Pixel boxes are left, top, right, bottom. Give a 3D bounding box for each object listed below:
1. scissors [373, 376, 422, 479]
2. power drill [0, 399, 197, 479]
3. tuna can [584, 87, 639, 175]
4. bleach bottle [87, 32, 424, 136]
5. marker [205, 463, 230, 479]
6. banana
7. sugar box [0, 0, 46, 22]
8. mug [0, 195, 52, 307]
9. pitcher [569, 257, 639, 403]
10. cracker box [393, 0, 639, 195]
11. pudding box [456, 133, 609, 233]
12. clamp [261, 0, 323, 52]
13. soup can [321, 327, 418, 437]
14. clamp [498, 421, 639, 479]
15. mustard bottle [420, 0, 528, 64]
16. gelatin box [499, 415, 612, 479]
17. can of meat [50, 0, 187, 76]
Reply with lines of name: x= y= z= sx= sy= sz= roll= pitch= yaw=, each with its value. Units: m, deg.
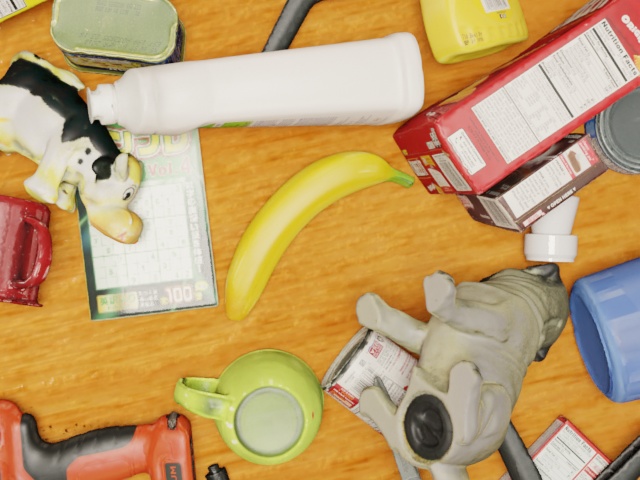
scissors: x=0.064 y=0.216 z=0.848 sx=0.096 sy=0.016 sz=0.202 roll=-35 pitch=95 yaw=-3
power drill: x=-0.193 y=0.217 z=0.868 sx=0.187 sy=0.057 sz=0.184 roll=-4 pitch=95 yaw=-6
tuna can: x=0.272 y=-0.099 z=0.913 sx=0.086 sy=0.034 sz=0.086 roll=0 pitch=91 yaw=-4
bleach bottle: x=-0.053 y=-0.116 z=0.833 sx=0.250 sy=0.103 sz=0.068 roll=-7 pitch=89 yaw=-16
marker: x=-0.067 y=0.245 z=0.897 sx=0.020 sy=0.020 sz=0.121 roll=-23 pitch=92 yaw=-4
banana: x=-0.014 y=-0.016 z=0.890 sx=0.198 sy=0.037 sz=0.069 roll=-38 pitch=93 yaw=-3
sugar box: x=-0.270 y=-0.209 z=0.843 sx=0.176 sy=0.048 sz=0.093 roll=-27 pitch=50 yaw=-1
mug: x=-0.251 y=0.007 z=0.838 sx=0.093 sy=0.117 sz=0.081 roll=14 pitch=82 yaw=-48
pitcher: x=0.340 y=0.062 z=0.879 sx=0.243 sy=0.145 sz=0.149 roll=-16 pitch=62 yaw=-1
cracker box: x=0.172 y=-0.120 z=0.841 sx=0.213 sy=0.164 sz=0.072 roll=-35 pitch=95 yaw=-3
pudding box: x=0.168 y=-0.049 z=0.866 sx=0.090 sy=0.113 sz=0.039 roll=-36 pitch=103 yaw=-5
clamp: x=-0.021 y=-0.234 z=0.888 sx=0.171 sy=0.039 sz=0.120 roll=-40 pitch=97 yaw=-2
soup can: x=0.060 y=0.127 z=0.882 sx=0.102 sy=0.068 sz=0.068 roll=38 pitch=88 yaw=-3
clamp: x=0.190 y=0.224 z=0.878 sx=0.164 sy=0.036 sz=0.210 roll=16 pitch=88 yaw=0
mustard bottle: x=0.106 y=-0.245 z=0.877 sx=0.096 sy=0.058 sz=0.191 roll=-19 pitch=92 yaw=-40
gelatin box: x=0.205 y=0.207 z=0.913 sx=0.073 sy=0.030 sz=0.089 roll=43 pitch=88 yaw=-2
can of meat: x=-0.160 y=-0.165 z=0.854 sx=0.102 sy=0.084 sz=0.057 roll=6 pitch=90 yaw=-4
